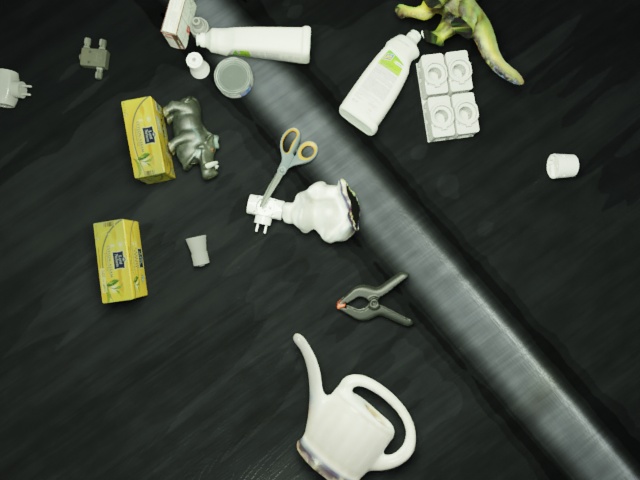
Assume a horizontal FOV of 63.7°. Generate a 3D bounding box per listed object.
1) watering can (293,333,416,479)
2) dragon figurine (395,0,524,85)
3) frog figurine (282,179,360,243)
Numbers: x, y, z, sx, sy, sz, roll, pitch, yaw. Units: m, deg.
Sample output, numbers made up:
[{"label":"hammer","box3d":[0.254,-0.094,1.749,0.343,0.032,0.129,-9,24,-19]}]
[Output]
[{"label":"watering can","box3d":[0.033,0.373,1.084,0.348,0.225,0.104,37,-3,1]},{"label":"dragon figurine","box3d":[0.328,-0.530,1.143,0.410,0.246,0.120,39,-22,0]},{"label":"frog figurine","box3d":[0.003,-0.057,1.123,0.158,0.136,0.124,-16,11,21]}]
